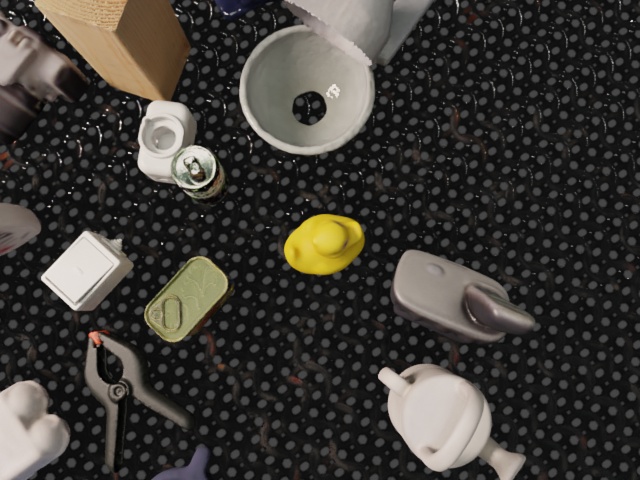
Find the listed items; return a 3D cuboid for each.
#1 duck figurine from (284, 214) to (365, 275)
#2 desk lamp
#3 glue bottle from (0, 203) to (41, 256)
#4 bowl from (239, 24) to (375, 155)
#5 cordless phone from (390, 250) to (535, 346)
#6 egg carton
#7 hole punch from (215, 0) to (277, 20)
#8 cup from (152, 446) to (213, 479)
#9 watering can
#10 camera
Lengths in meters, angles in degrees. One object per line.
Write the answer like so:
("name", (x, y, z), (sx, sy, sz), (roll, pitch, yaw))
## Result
("duck figurine", (0.006, 0.003, 0.706), (0.104, 0.086, 0.077), (-17, 84, -2))
("desk lamp", (0.057, -0.291, 0.675), (0.118, 0.213, 0.203), (35, 84, 3))
("glue bottle", (-0.395, -0.016, 0.658), (0.078, 0.173, 0.037), (-36, 85, -4))
("bowl", (-0.016, -0.181, 0.732), (0.167, 0.074, 0.167), (0, 84, -1))
("cordless phone", (0.159, 0.064, 0.651), (0.147, 0.185, 0.094), (19, 84, 2))
("egg carton", (-0.379, 0.243, 0.682), (0.150, 0.069, 0.107), (-37, 85, -4))
("hole punch", (-0.103, -0.363, 0.742), (0.101, 0.091, 0.108), (-25, 84, -3))
("cup", (-0.150, 0.289, 0.667), (0.091, 0.095, 0.118), (22, 84, 2))
("watering can", (0.143, 0.199, 0.632), (0.173, 0.194, 0.101), (14, 84, 1))
("camera", (-0.394, -0.202, 0.715), (0.143, 0.101, 0.137), (33, 84, 3))
